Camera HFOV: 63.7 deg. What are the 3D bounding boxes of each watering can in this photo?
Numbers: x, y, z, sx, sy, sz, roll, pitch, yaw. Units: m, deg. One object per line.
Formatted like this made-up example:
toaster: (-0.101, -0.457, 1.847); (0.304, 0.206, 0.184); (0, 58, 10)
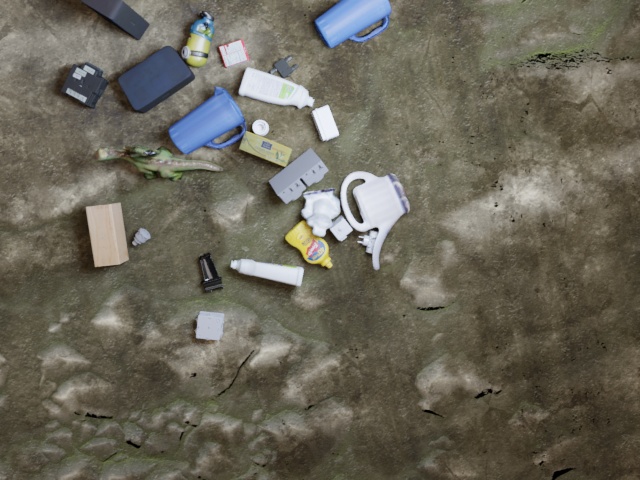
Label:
watering can: (0.209, -0.089, 1.783); (0.224, 0.103, 0.350); (-22, 80, 1)

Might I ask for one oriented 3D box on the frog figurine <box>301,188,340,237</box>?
frog figurine: (0.005, -0.089, 1.776); (0.138, 0.122, 0.160); (-6, 85, -19)

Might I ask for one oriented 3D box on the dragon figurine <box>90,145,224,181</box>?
dragon figurine: (-0.537, -0.262, 1.693); (0.410, 0.243, 0.122); (2, 92, 0)
